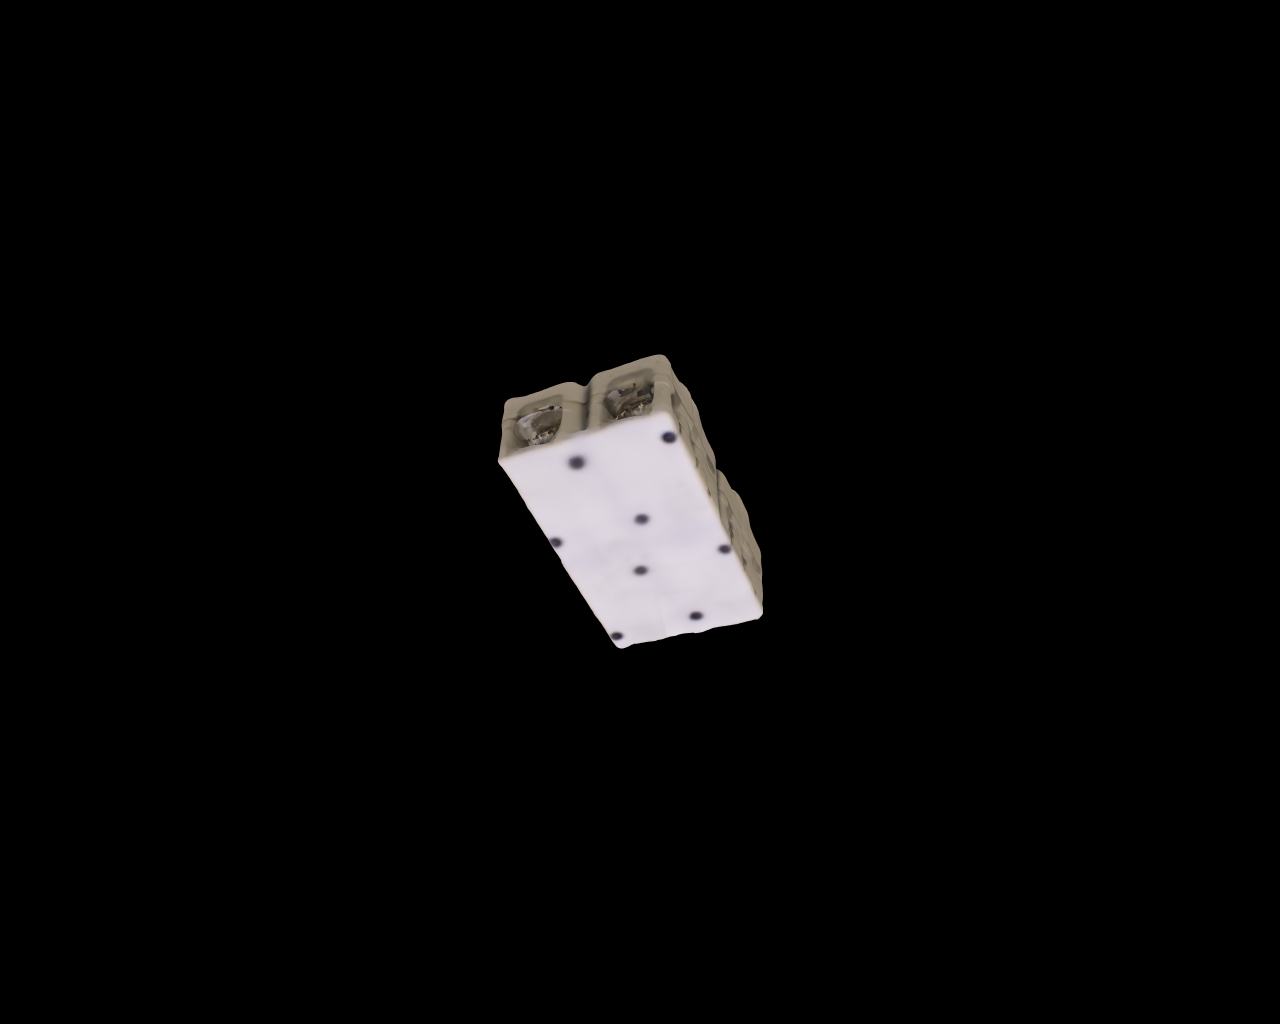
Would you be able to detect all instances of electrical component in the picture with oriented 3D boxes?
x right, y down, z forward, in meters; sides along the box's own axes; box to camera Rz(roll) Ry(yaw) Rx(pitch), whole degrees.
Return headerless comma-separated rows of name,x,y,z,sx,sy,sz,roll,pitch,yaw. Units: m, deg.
electrical component,0.001,-0.003,0.650,0.105,0.060,0.186,-15,-46,15
